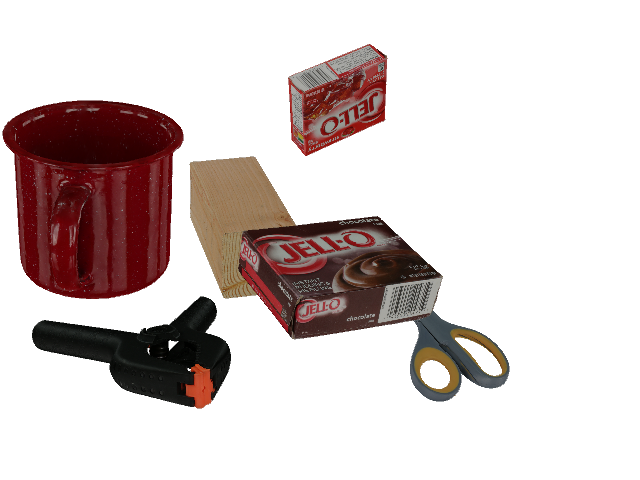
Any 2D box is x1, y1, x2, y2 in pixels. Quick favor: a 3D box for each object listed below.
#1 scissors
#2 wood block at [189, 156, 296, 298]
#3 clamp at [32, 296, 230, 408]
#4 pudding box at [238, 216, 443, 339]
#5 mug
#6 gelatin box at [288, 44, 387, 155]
[{"bbox_3d":[0.084,0.080,0.991,0.096,0.016,0.202,-33,52,-30],"label":"scissors"},{"bbox_3d":[-0.100,-0.021,1.328,0.090,0.090,0.206,-6,29,-16],"label":"wood block"},{"bbox_3d":[-0.124,0.086,0.869,0.164,0.036,0.210,-11,16,-32],"label":"clamp"},{"bbox_3d":[0.012,0.023,0.731,0.113,0.039,0.090,-5,32,-29],"label":"pudding box"},{"bbox_3d":[-0.122,-0.016,0.566,0.093,0.081,0.117,4,27,-3],"label":"mug"},{"bbox_3d":[0.016,-0.124,0.944,0.089,0.073,0.030,-25,52,-20],"label":"gelatin box"}]
